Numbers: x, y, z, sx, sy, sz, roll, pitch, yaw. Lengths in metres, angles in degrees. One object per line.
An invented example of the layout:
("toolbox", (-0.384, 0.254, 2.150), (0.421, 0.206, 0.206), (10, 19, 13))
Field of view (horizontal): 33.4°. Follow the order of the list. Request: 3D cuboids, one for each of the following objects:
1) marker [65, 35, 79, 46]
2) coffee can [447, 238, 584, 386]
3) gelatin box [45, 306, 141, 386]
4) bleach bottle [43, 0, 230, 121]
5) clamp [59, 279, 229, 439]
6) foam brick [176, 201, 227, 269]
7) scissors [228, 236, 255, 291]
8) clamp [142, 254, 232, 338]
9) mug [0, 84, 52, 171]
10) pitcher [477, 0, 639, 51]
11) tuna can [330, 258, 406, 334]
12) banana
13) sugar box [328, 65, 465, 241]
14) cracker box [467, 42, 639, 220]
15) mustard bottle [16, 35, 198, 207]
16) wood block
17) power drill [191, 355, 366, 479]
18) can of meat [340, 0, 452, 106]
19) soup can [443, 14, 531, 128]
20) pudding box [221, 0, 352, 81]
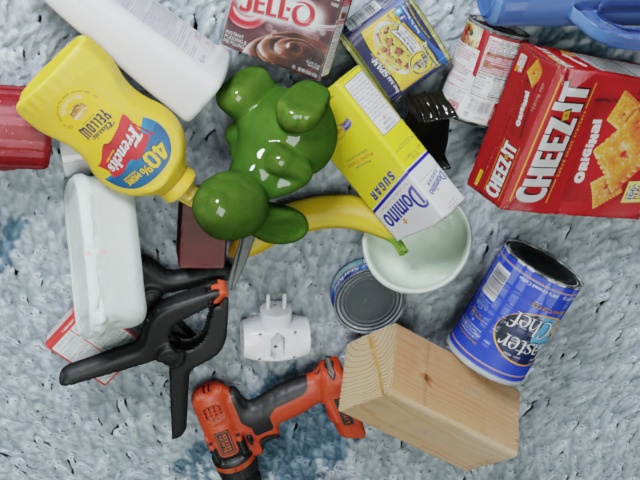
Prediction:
("marker", (-0.212, -0.155, 1.082), (0.020, 0.020, 0.121), (-34, 117, 7))
("coffee can", (0.225, 0.084, 1.240), (0.102, 0.103, 0.140), (21, 110, -20))
("gelatin box", (-0.251, 0.112, 1.202), (0.089, 0.030, 0.073), (39, 102, -24))
("bleach bottle", (-0.202, -0.222, 1.016), (0.250, 0.102, 0.068), (38, 113, -18))
("clamp", (-0.163, 0.130, 1.189), (0.210, 0.036, 0.164), (-42, 120, 15))
("foam brick", (-0.127, -0.014, 1.150), (0.051, 0.053, 0.078), (1, 116, -12))
("scissors", (-0.079, -0.053, 1.139), (0.096, 0.016, 0.202), (33, 93, -16))
("clamp", (-0.185, 0.067, 1.189), (0.171, 0.039, 0.120), (10, 110, -14))
("mug", (-0.310, -0.104, 1.057), (0.081, 0.093, 0.117), (1, 147, -17))
("pitcher", (0.282, -0.263, 1.052), (0.242, 0.149, 0.145), (-4, 108, -4))
("tuna can", (0.055, 0.064, 1.235), (0.086, 0.034, 0.086), (-4, 117, -9))
("banana", (-0.003, -0.016, 1.166), (0.198, 0.069, 0.037), (-2, 157, 8))
("sugar box", (0.060, -0.086, 1.100), (0.048, 0.093, 0.176), (-42, 97, -31))
("cracker box", (0.282, -0.110, 1.139), (0.213, 0.072, 0.164), (2, 118, -33))
("mustard bottle", (-0.186, -0.097, 1.015), (0.096, 0.058, 0.191), (-40, 116, 16))
("wood block", (0.132, 0.188, 1.253), (0.205, 0.090, 0.090), (30, 141, -28))
("power drill", (-0.044, 0.229, 1.285), (0.187, 0.057, 0.184), (-19, 118, -1))
("can of meat", (0.074, -0.200, 1.095), (0.084, 0.057, 0.102), (-36, 117, 6))
("soup can", (0.171, -0.177, 1.118), (0.068, 0.068, 0.102), (11, 114, -16))
("pudding box", (-0.033, -0.219, 1.050), (0.113, 0.039, 0.090), (22, 114, 9))
